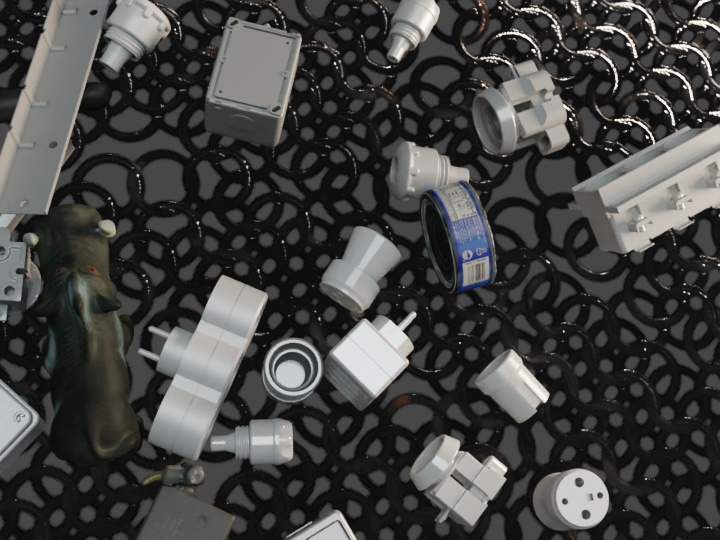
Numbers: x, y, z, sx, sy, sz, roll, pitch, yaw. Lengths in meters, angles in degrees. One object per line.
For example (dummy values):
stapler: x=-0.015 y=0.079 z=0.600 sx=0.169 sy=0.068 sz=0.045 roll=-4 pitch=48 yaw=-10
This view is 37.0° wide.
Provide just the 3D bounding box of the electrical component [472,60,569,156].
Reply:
electrical component: x=0.130 y=-0.129 z=0.895 sx=0.057 sy=0.058 sz=0.078 roll=-20 pitch=79 yaw=-15

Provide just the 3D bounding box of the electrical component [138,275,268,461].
electrical component: x=-0.130 y=0.066 z=0.811 sx=0.074 sy=0.052 sz=0.138 roll=23 pitch=73 yaw=-1

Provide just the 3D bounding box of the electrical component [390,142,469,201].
electrical component: x=0.057 y=-0.078 z=0.879 sx=0.062 sy=0.048 sz=0.048 roll=6 pitch=75 yaw=-13

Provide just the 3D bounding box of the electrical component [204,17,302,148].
electrical component: x=-0.086 y=-0.155 z=0.875 sx=0.062 sy=0.061 sz=0.096 roll=13 pitch=66 yaw=-4

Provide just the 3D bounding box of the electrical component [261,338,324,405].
electrical component: x=-0.052 y=0.078 z=0.818 sx=0.045 sy=0.055 sz=0.045 roll=2 pitch=75 yaw=-7

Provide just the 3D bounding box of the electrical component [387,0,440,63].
electrical component: x=0.041 y=-0.204 z=0.914 sx=0.035 sy=0.035 sz=0.061 roll=28 pitch=76 yaw=0

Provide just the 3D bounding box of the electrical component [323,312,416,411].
electrical component: x=0.015 y=0.060 z=0.817 sx=0.047 sy=0.083 sz=0.076 roll=44 pitch=75 yaw=5

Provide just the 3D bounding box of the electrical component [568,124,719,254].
electrical component: x=0.246 y=-0.065 z=0.889 sx=0.121 sy=0.079 sz=0.063 roll=-28 pitch=103 yaw=-13

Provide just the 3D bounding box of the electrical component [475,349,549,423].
electrical component: x=0.121 y=0.092 z=0.846 sx=0.046 sy=0.040 sz=0.040 roll=46 pitch=75 yaw=-1

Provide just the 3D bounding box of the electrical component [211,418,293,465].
electrical component: x=-0.082 y=0.130 z=0.812 sx=0.061 sy=0.035 sz=0.035 roll=-1 pitch=76 yaw=-5

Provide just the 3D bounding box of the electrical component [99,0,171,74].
electrical component: x=-0.188 y=-0.190 z=0.876 sx=0.048 sy=0.048 sz=0.062 roll=32 pitch=81 yaw=1

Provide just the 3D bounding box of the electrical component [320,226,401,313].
electrical component: x=0.000 y=0.000 z=0.851 sx=0.045 sy=0.045 sz=0.055 roll=33 pitch=74 yaw=2

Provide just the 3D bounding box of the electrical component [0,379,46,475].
electrical component: x=-0.304 y=0.114 z=0.775 sx=0.109 sy=0.056 sz=0.108 roll=41 pitch=74 yaw=4

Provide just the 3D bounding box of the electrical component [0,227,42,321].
electrical component: x=-0.267 y=0.007 z=0.808 sx=0.048 sy=0.055 sz=0.066 roll=3 pitch=75 yaw=-7

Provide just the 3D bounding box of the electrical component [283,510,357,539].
electrical component: x=-0.020 y=0.230 z=0.780 sx=0.062 sy=0.061 sz=0.096 roll=-29 pitch=81 yaw=-14

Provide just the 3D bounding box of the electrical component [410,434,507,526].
electrical component: x=0.072 y=0.159 z=0.820 sx=0.055 sy=0.048 sz=0.066 roll=41 pitch=74 yaw=-4

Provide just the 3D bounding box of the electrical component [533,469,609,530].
electrical component: x=0.161 y=0.176 z=0.821 sx=0.045 sy=0.055 sz=0.045 roll=2 pitch=75 yaw=-7
